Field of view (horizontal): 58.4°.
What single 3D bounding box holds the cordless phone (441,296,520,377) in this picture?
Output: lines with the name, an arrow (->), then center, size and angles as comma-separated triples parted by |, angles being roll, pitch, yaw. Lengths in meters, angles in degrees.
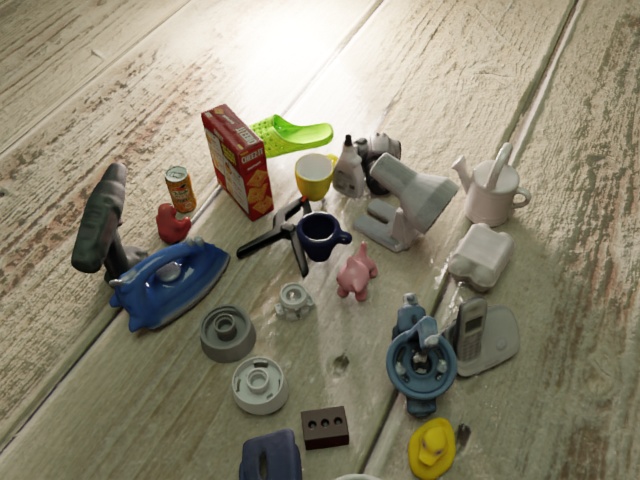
cordless phone -> 0.294, 0.153, 1.019 | 0.148, 0.185, 0.094 | -22, 54, -15

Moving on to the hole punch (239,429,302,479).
hole punch -> -0.080, 0.370, 0.918 | 0.101, 0.091, 0.108 | -7, 52, -3

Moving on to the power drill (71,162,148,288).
power drill -> -0.418, -0.011, 1.154 | 0.075, 0.208, 0.229 | 4, 52, 6

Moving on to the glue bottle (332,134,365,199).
glue bottle -> 0.064, -0.170, 1.289 | 0.078, 0.173, 0.037 | 26, 57, 21

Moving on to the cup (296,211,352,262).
cup -> 0.011, 0.004, 1.202 | 0.117, 0.095, 0.092 | 12, 53, 11

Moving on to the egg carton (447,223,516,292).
egg carton -> 0.334, 0.033, 1.186 | 0.107, 0.069, 0.150 | 26, 57, 20

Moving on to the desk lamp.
desk lamp -> 0.173, -0.072, 1.182 | 0.202, 0.214, 0.118 | 29, 58, 23

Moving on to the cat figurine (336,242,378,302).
cat figurine -> 0.073, 0.062, 1.140 | 0.067, 0.118, 0.128 | 14, 53, 13

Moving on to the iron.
iron -> -0.294, 0.060, 1.137 | 0.259, 0.141, 0.118 | -36, 59, -24

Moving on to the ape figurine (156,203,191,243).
ape figurine -> -0.328, -0.044, 1.252 | 0.077, 0.092, 0.076 | 24, 56, 19

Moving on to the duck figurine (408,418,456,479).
duck figurine -> 0.188, 0.334, 0.942 | 0.077, 0.086, 0.105 | 24, 56, 19

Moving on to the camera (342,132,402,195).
camera -> 0.123, -0.179, 1.341 | 0.143, 0.101, 0.136 | -2, 52, 0

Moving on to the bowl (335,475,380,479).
bowl -> 0.058, 0.448, 0.863 | 0.167, 0.075, 0.167 | -1, 52, 1

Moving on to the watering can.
watering can -> 0.368, -0.127, 1.233 | 0.172, 0.194, 0.101 | 8, 52, 8

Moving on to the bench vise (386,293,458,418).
bench vise -> 0.160, 0.173, 0.985 | 0.121, 0.220, 0.207 | -17, 53, -11
